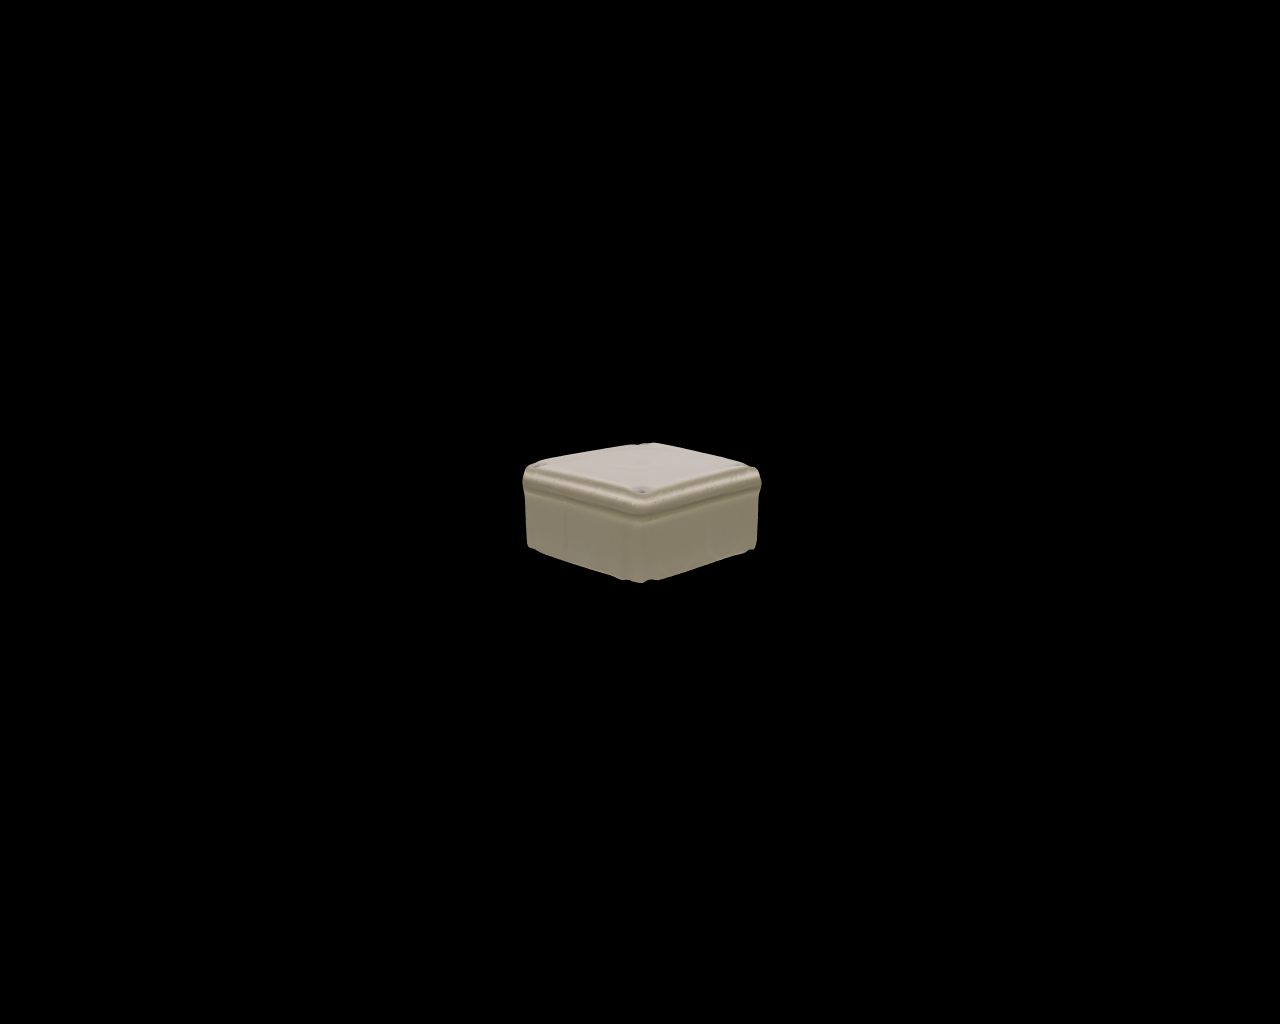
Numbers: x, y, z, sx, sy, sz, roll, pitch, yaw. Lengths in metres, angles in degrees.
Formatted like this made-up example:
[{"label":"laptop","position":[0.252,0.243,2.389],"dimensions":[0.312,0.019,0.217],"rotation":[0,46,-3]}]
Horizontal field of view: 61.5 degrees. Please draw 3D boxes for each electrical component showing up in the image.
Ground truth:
[{"label":"electrical component","position":[0.001,-0.003,0.650],"dimensions":[0.109,0.056,0.109],"rotation":[-14,20,-42]}]
